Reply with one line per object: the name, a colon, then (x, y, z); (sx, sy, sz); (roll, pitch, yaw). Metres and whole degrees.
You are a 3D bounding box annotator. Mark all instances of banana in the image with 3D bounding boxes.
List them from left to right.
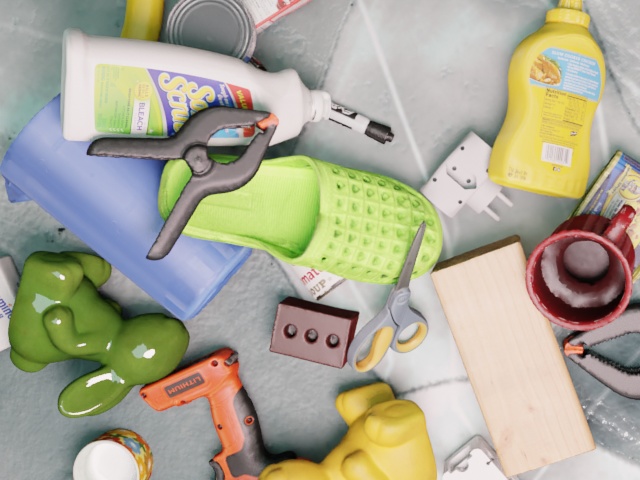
banana: (-0.192, -0.236, 1.089); (0.069, 0.037, 0.198); (15, 97, 7)

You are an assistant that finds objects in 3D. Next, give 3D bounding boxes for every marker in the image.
marker: (0.018, -0.126, 1.073); (0.121, 0.020, 0.020); (25, 98, 6)

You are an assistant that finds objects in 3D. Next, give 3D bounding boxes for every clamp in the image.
clamp: (-0.120, -0.076, 0.960); (0.171, 0.039, 0.120); (-39, 102, -7)
clamp: (0.344, 0.120, 1.031); (0.210, 0.036, 0.164); (-4, 94, 11)

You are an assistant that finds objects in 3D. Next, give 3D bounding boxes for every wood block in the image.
wood block: (0.185, 0.108, 1.029); (0.090, 0.090, 0.206); (-21, 91, 10)

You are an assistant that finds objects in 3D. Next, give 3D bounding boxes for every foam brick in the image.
foam brick: (-0.005, 0.093, 1.080); (0.078, 0.051, 0.053); (12, 97, 8)

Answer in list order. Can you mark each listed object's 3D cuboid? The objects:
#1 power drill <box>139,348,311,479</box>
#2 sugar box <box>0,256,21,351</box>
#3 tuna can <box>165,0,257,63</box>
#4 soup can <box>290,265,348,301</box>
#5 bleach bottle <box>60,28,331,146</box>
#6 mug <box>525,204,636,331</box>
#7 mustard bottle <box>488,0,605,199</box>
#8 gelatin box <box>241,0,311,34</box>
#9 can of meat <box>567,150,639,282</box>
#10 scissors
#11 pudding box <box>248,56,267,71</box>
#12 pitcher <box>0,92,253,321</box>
power drill: (-0.113, 0.220, 1.108); (0.184, 0.057, 0.187); (-26, 93, 7)
sugar box: (-0.395, 0.094, 1.149); (0.176, 0.048, 0.093); (-24, 91, 7)
tuna can: (-0.105, -0.200, 1.040); (0.086, 0.033, 0.086); (0, 93, 6)
soup can: (-0.007, 0.001, 1.063); (0.068, 0.068, 0.102); (-38, 88, 10)
bleach bottle: (-0.112, -0.138, 0.996); (0.250, 0.068, 0.103); (0, 117, -17)
mug: (0.245, 0.015, 0.962); (0.093, 0.081, 0.117); (34, 117, 10)
mustard bottle: (0.221, -0.140, 1.008); (0.096, 0.058, 0.191); (11, 91, -21)
gelatin box: (-0.061, -0.253, 1.070); (0.089, 0.030, 0.073); (-30, 88, 10)
can of meat: (0.291, -0.024, 1.018); (0.084, 0.057, 0.102); (34, 100, 6)
scissors: (0.088, 0.055, 1.020); (0.016, 0.096, 0.202); (56, 134, 34)
pudding box: (-0.125, -0.163, 1.084); (0.090, 0.039, 0.113); (43, 101, 3)
pitcher: (-0.180, -0.043, 1.061); (0.243, 0.144, 0.149); (42, 145, 0)
